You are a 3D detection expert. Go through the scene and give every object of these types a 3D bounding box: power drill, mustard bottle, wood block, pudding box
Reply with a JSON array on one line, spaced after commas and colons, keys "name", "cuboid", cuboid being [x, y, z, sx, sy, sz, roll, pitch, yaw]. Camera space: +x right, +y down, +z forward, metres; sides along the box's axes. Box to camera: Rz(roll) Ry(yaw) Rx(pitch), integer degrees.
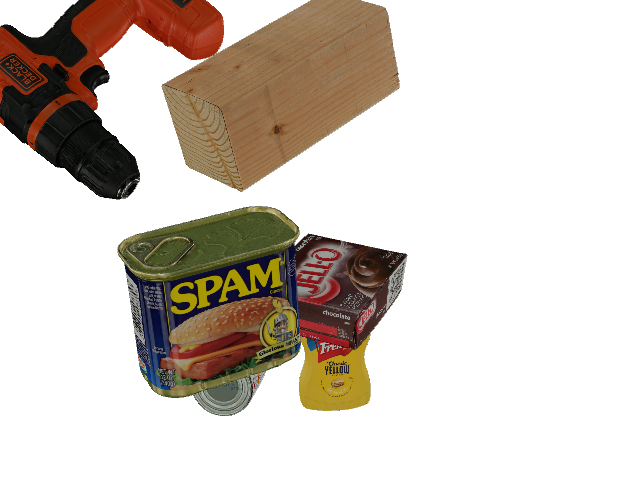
[{"name": "power drill", "cuboid": [-0.163, -0.135, 0.830, 0.187, 0.184, 0.057, -42, -12, -32]}, {"name": "mustard bottle", "cuboid": [0.019, 0.131, 1.427, 0.096, 0.192, 0.058, -2, 19, -6]}, {"name": "wood block", "cuboid": [-0.032, -0.144, 1.001, 0.205, 0.091, 0.090, -36, 41, -28]}, {"name": "pudding box", "cuboid": [0.008, 0.038, 0.837, 0.090, 0.039, 0.113, 13, 25, 20]}]

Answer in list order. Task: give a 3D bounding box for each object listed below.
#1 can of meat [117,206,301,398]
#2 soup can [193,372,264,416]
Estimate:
[{"name": "can of meat", "cuboid": [-0.062, 0.036, 0.627, 0.102, 0.084, 0.058, -15, 28, -23]}, {"name": "soup can", "cuboid": [-0.096, 0.140, 1.155, 0.068, 0.068, 0.102, 0, 15, 9]}]
